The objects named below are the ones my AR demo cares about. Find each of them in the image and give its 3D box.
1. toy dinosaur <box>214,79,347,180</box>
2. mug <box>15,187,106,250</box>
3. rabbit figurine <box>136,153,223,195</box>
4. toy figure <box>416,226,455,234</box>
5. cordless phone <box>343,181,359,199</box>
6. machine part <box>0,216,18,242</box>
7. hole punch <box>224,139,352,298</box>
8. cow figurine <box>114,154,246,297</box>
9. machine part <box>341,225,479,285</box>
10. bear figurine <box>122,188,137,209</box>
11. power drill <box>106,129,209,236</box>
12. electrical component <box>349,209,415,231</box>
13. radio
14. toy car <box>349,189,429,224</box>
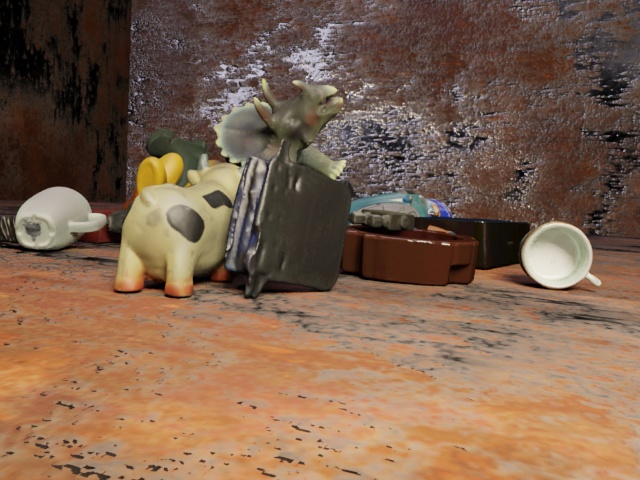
[{"bbox_3d":[-0.081,-0.120,0.819,0.192,0.131,0.405,34,-12,-17],"label":"toy dinosaur"},{"bbox_3d":[-0.354,-0.021,0.727,0.110,0.080,0.107,9,15,-7],"label":"mug"},{"bbox_3d":[-0.212,-0.044,0.781,0.173,0.162,0.122,-14,13,14],"label":"rabbit figurine"},{"bbox_3d":[0.143,0.007,0.775,0.155,0.057,0.064,4,-6,22],"label":"toy figure"},{"bbox_3d":[-0.022,-0.038,0.970,0.184,0.088,0.146,-13,-13,-44],"label":"cordless phone"},{"bbox_3d":[-0.450,-0.019,0.839,0.084,0.039,0.139,9,3,5],"label":"machine part"},{"bbox_3d":[-0.043,-0.015,0.513,0.092,0.142,0.115,9,-7,42],"label":"hole punch"},{"bbox_3d":[-0.117,-0.022,0.526,0.086,0.127,0.195,7,7,14],"label":"cow figurine"},{"bbox_3d":[0.107,0.017,0.662,0.179,0.056,0.179,4,5,0],"label":"machine part"},{"bbox_3d":[-0.324,-0.074,1.080,0.196,0.131,0.120,12,26,26],"label":"bear figurine"},{"bbox_3d":[-0.251,-0.088,0.920,0.232,0.207,0.086,10,-40,-37],"label":"power drill"},{"bbox_3d":[0.085,-0.025,0.665,0.094,0.021,0.063,1,7,-36],"label":"electrical component"},{"bbox_3d":[0.251,0.001,0.886,0.131,0.073,0.229,5,3,36],"label":"radio"},{"bbox_3d":[0.109,-0.026,0.900,0.162,0.109,0.103,-1,11,0],"label":"toy car"}]
